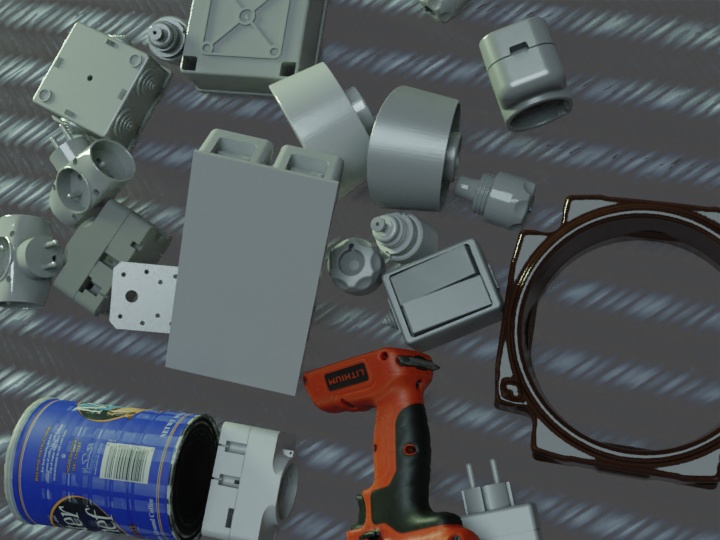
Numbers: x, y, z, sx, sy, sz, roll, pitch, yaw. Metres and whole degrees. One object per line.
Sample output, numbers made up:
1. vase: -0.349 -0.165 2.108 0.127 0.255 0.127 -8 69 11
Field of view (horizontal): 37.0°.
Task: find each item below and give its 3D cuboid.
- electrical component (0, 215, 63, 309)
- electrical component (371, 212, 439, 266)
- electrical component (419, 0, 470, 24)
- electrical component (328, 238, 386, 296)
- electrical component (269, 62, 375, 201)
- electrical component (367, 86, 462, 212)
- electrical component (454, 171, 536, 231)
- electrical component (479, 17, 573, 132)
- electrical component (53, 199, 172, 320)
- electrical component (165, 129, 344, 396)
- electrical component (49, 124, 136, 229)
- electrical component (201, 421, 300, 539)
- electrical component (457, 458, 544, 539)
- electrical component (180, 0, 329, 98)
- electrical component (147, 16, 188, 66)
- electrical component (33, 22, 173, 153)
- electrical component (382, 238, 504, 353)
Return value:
1. electrical component: -0.285 -0.009 0.934 0.079 0.044 0.077 -11 74 43
2. electrical component: 0.032 -0.027 0.858 0.040 0.078 0.040 -7 74 28
3. electrical component: 0.081 -0.240 0.909 0.035 0.035 0.061 43 88 17
4. electrical component: 0.000 0.000 0.864 0.043 0.062 0.043 -3 78 13
5. electrical component: -0.021 -0.117 0.873 0.060 0.108 0.108 -30 74 0
6. electrical component: 0.046 -0.094 0.854 0.064 0.099 0.099 10 81 9
7. electrical component: 0.107 -0.058 0.860 0.062 0.043 0.043 19 84 14
8. electrical component: 0.132 -0.148 0.846 0.054 0.095 0.059 -19 75 9
9. electrical component: -0.215 -0.010 0.924 0.056 0.050 0.089 32 88 16
10. electrical component: -0.082 -0.006 0.832 0.105 0.060 0.186 13 118 0
11. electrical component: -0.241 -0.088 0.928 0.077 0.044 0.079 -39 84 38
12. electrical component: -0.083 0.171 0.856 0.056 0.050 0.089 8 80 15
13. electrical component: 0.099 0.182 0.812 0.066 0.047 0.076 -13 76 11
14. electrical component: -0.090 -0.208 0.932 0.109 0.056 0.108 6 80 15
15. electrical component: -0.166 -0.202 0.941 0.040 0.078 0.040 1 94 9
16. electrical component: -0.231 -0.163 0.960 0.100 0.048 0.099 27 86 17
17. electrical component: 0.060 0.023 0.846 0.096 0.061 0.061 -23 74 8
